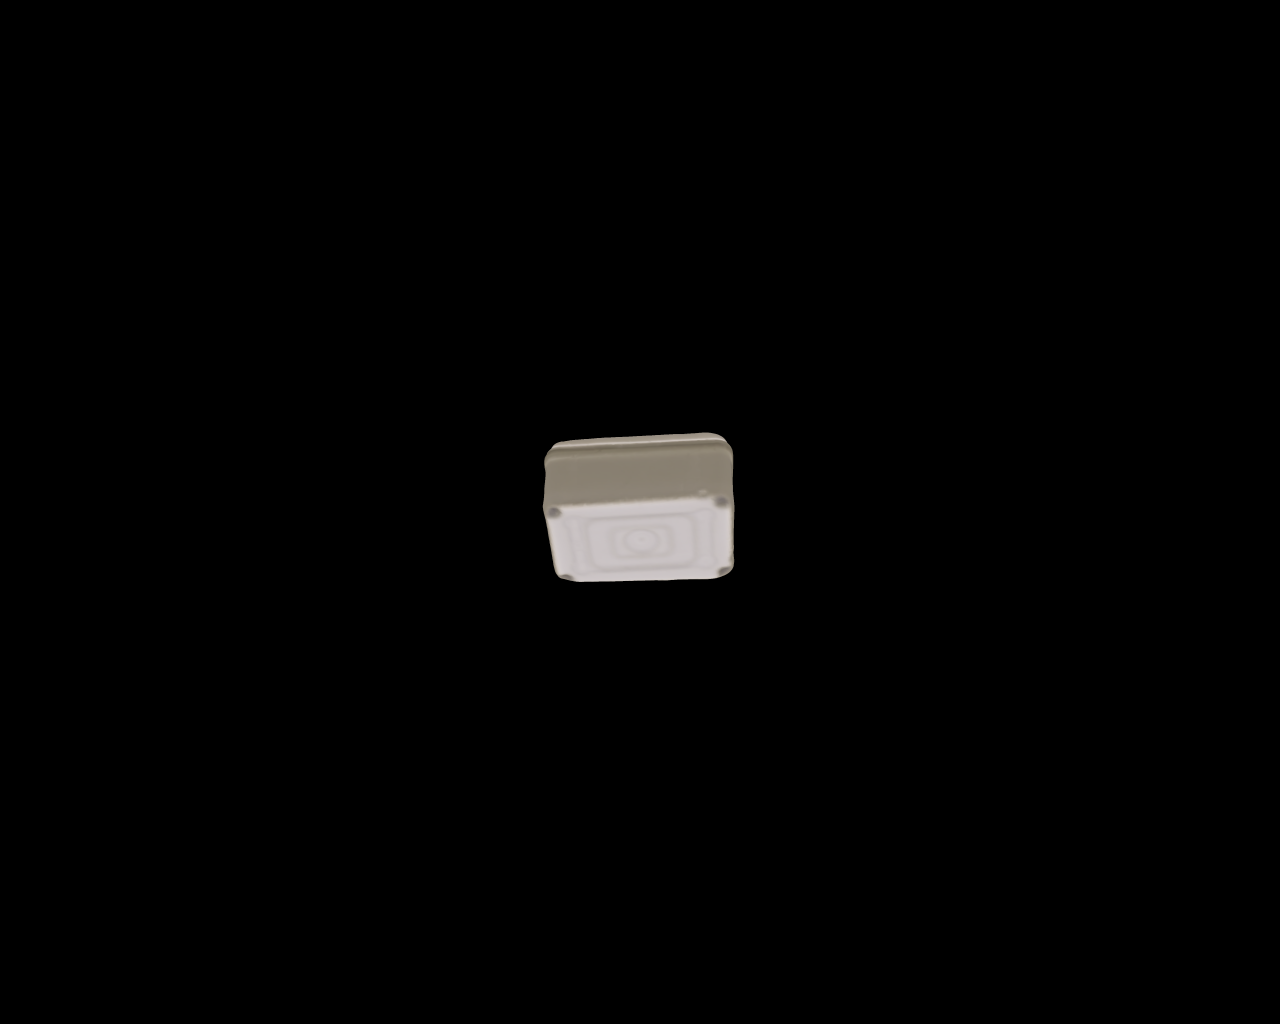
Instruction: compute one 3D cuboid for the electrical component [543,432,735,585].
[{"bbox_3d":[0.001,-0.003,0.650,0.113,0.057,0.078,-2,-43,2],"label":"electrical component"}]
